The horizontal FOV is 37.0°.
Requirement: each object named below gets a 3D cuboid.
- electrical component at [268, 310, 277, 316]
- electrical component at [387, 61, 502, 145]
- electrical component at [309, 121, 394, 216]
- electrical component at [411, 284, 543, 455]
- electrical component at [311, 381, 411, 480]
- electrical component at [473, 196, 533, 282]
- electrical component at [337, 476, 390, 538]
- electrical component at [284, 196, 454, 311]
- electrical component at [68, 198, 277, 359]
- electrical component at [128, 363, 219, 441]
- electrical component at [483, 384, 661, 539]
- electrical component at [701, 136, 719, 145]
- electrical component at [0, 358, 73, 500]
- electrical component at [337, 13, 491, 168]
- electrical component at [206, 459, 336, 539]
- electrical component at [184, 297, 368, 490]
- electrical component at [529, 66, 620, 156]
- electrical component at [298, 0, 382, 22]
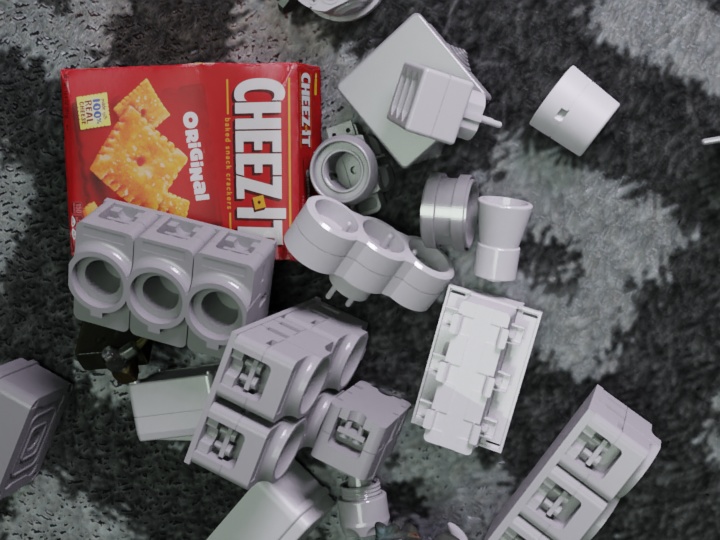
[{"bbox_3d":[-0.090,0.077,0.932,0.043,0.043,0.081,7,98,16],"label":"electrical component"},{"bbox_3d":[0.068,-0.120,0.802,0.077,0.065,0.047,15,102,-15],"label":"electrical component"},{"bbox_3d":[-0.008,-0.082,0.882,0.058,0.057,0.078,-17,91,18],"label":"electrical component"},{"bbox_3d":[0.091,0.082,0.868,0.079,0.063,0.121,17,101,14],"label":"electrical component"},{"bbox_3d":[0.001,0.134,0.887,0.050,0.089,0.055,24,102,13],"label":"electrical component"},{"bbox_3d":[0.112,-0.023,0.862,0.044,0.044,0.065,11,104,15],"label":"electrical component"},{"bbox_3d":[0.001,0.194,0.918,0.043,0.043,0.062,-7,93,17],"label":"electrical component"},{"bbox_3d":[0.000,0.000,0.865,0.138,0.052,0.073,22,120,-23],"label":"electrical component"},{"bbox_3d":[-0.152,0.009,0.868,0.150,0.061,0.089,14,118,9],"label":"electrical component"},{"bbox_3d":[-0.157,0.119,0.947,0.096,0.062,0.061,-9,94,17],"label":"electrical component"},{"bbox_3d":[0.164,0.175,0.843,0.062,0.089,0.150,36,105,10],"label":"electrical component"},{"bbox_3d":[0.290,-0.100,0.786,0.077,0.066,0.047,-8,94,17],"label":"electrical component"},{"bbox_3d":[-0.324,0.145,0.992,0.057,0.078,0.113,27,103,9],"label":"electrical component"},{"bbox_3d":[0.046,-0.142,0.863,0.100,0.048,0.099,-41,84,17],"label":"electrical component"},{"bbox_3d":[-0.082,0.225,0.929,0.057,0.078,0.113,43,106,11],"label":"electrical component"},{"bbox_3d":[-0.056,0.093,0.848,0.060,0.186,0.105,24,102,13],"label":"electrical component"},{"bbox_3d":[0.166,-0.121,0.828,0.047,0.055,0.055,38,105,6],"label":"electrical component"},{"bbox_3d":[-0.019,-0.243,0.870,0.080,0.051,0.080,2,97,17],"label":"electrical component"}]
